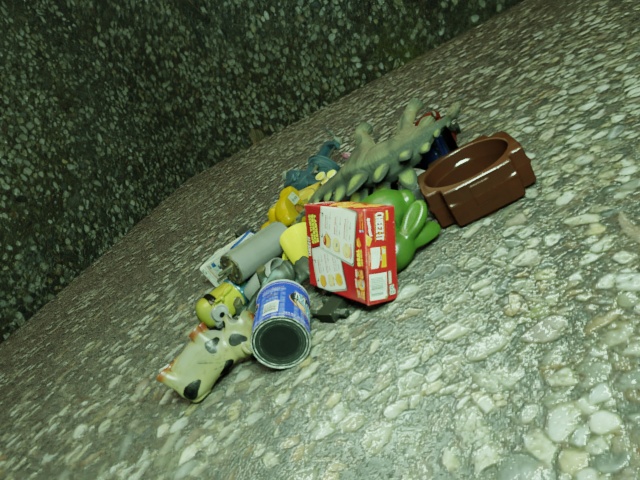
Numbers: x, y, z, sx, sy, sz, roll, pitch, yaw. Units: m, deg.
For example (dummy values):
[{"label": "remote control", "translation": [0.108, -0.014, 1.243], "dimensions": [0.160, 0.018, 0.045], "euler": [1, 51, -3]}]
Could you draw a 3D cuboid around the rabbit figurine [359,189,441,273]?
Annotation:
[{"label": "rabbit figurine", "translation": [0.147, -0.008, 1.023], "dimensions": [0.159, 0.121, 0.170], "euler": [-26, 42, 21]}]

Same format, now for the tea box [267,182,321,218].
[{"label": "tea box", "translation": [-0.061, -0.098, 1.584], "dimensions": [0.170, 0.068, 0.098], "euler": [-20, 22, 29]}]

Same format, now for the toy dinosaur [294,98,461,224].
[{"label": "toy dinosaur", "translation": [0.110, -0.159, 1.160], "dimensions": [0.471, 0.105, 0.198], "euler": [-28, 38, 42]}]

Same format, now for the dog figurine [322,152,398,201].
[{"label": "dog figurine", "translation": [0.086, -0.103, 1.338], "dimensions": [0.109, 0.191, 0.219], "euler": [19, 88, 63]}]

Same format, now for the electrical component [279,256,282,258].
[{"label": "electrical component", "translation": [-0.135, 0.067, 1.348], "dimensions": [0.078, 0.045, 0.102], "euler": [-54, 1, 37]}]

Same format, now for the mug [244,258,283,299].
[{"label": "mug", "translation": [-0.118, 0.106, 1.184], "dimensions": [0.107, 0.080, 0.109], "euler": [-34, 23, 33]}]

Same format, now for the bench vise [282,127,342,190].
[{"label": "bench vise", "translation": [-0.007, -0.235, 1.724], "dimensions": [0.224, 0.128, 0.240], "euler": [2, 56, 47]}]

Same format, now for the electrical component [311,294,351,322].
[{"label": "electrical component", "translation": [0.027, 0.123, 0.988], "dimensions": [0.094, 0.021, 0.063], "euler": [-9, 30, 50]}]

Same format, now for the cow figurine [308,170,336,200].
[{"label": "cow figurine", "translation": [0.021, -0.103, 1.460], "dimensions": [0.068, 0.098, 0.167], "euler": [-10, 47, 36]}]

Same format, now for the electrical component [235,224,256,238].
[{"label": "electrical component", "translation": [-0.213, -0.004, 1.589], "dimensions": [0.048, 0.074, 0.119], "euler": [-37, 17, -11]}]

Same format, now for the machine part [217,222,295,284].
[{"label": "machine part", "translation": [-0.145, 0.027, 1.242], "dimensions": [0.079, 0.079, 0.243], "euler": [-9, 22, 49]}]

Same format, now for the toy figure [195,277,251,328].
[{"label": "toy figure", "translation": [-0.208, 0.130, 1.247], "dimensions": [0.089, 0.082, 0.180], "euler": [-5, 35, 46]}]

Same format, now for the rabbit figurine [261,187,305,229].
[{"label": "rabbit figurine", "translation": [-0.105, -0.035, 1.480], "dimensions": [0.173, 0.122, 0.162], "euler": [-35, 23, 40]}]

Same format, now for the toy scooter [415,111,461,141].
[{"label": "toy scooter", "translation": [0.276, -0.258, 1.303], "dimensions": [0.184, 0.075, 0.135], "euler": [-4, -33, -32]}]

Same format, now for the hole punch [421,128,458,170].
[{"label": "hole punch", "translation": [0.265, -0.185, 1.209], "dimensions": [0.092, 0.142, 0.116], "euler": [-22, 8, 23]}]

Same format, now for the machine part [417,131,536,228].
[{"label": "machine part", "translation": [0.301, -0.118, 1.051], "dimensions": [0.201, 0.087, 0.201], "euler": [-28, 21, 14]}]

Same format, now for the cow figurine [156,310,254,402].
[{"label": "cow figurine", "translation": [-0.189, 0.211, 0.989], "dimensions": [0.195, 0.127, 0.085], "euler": [-51, 3, -4]}]

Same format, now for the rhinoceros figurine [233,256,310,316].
[{"label": "rhinoceros figurine", "translation": [-0.085, 0.107, 1.085], "dimensions": [0.190, 0.112, 0.073], "euler": [-48, 38, -7]}]

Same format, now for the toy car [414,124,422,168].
[{"label": "toy car", "translation": [0.245, -0.252, 1.433], "dimensions": [0.109, 0.102, 0.162], "euler": [-21, 20, 32]}]
